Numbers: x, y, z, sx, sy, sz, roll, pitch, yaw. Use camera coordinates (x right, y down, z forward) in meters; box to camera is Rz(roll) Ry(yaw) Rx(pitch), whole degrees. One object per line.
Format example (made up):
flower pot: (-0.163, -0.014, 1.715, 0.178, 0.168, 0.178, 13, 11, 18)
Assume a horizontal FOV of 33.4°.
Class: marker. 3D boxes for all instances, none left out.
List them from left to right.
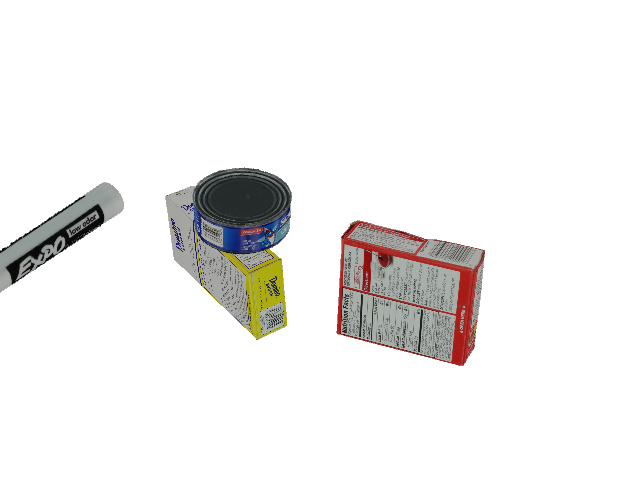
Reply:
marker: (-0.150, 0.006, 0.546, 0.020, 0.020, 0.120, 0, 30, 44)

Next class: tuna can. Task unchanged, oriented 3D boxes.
tuna can: (-0.068, -0.026, 0.930, 0.086, 0.034, 0.086, 2, 38, -1)

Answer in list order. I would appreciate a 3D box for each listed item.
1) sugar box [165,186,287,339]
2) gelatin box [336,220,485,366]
sugar box: (-0.102, 0.020, 1.143, 0.048, 0.093, 0.176, -22, 41, -25)
gelatin box: (0.056, 0.033, 0.676, 0.089, 0.073, 0.030, 13, 32, 20)
